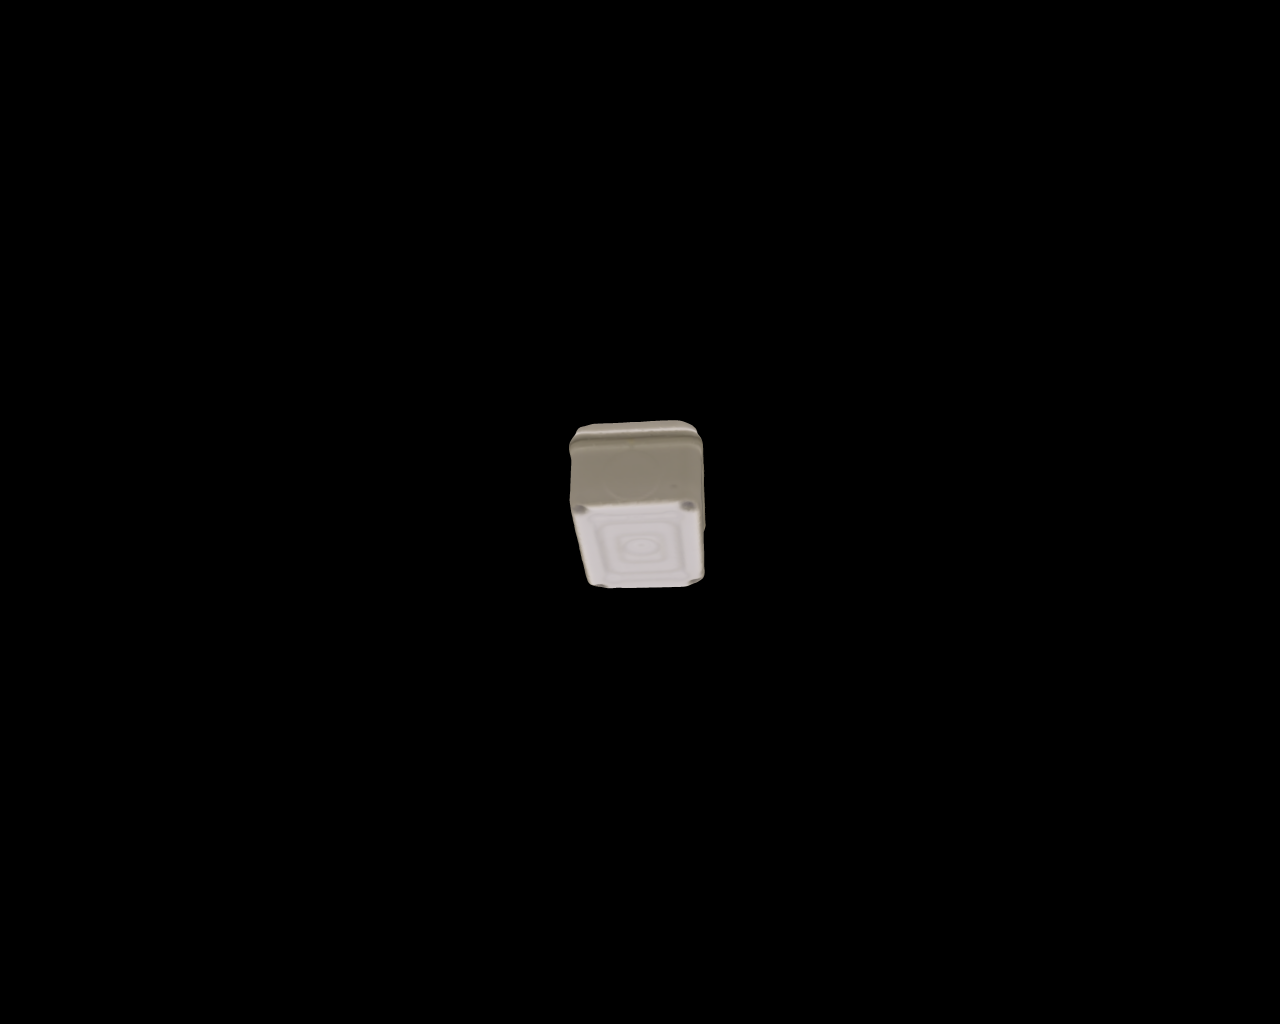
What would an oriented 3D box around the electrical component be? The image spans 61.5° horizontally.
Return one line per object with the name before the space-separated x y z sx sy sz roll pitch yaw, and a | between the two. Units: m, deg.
electrical component | 0.001 -0.003 0.650 0.078 0.057 0.113 -2 -31 3
